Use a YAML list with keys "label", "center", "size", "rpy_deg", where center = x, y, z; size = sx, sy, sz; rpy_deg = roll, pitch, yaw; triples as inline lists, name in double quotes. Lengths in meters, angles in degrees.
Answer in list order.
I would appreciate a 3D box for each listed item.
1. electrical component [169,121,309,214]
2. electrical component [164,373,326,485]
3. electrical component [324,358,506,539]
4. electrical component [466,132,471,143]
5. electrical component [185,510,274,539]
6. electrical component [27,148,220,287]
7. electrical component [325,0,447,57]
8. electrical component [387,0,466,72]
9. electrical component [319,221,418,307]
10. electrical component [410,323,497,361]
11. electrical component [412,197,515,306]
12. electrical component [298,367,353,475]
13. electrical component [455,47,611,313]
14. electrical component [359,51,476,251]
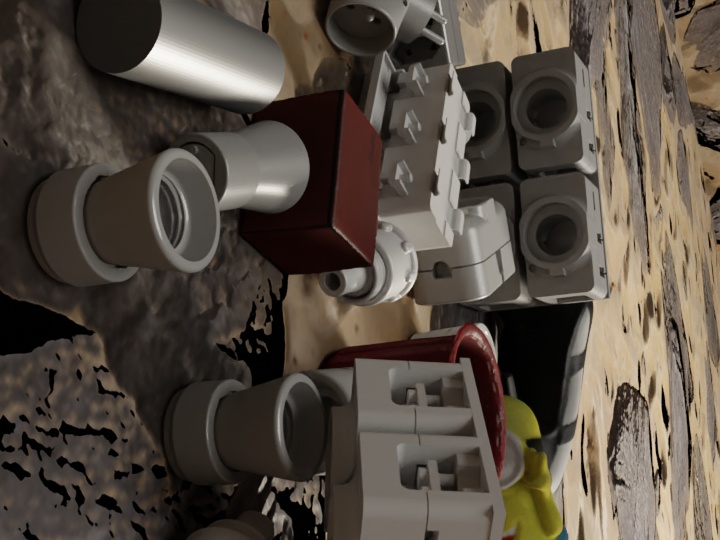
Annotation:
- label: "electrical component"
  center: [-0.057, -0.045, 0.483]
  size: [0.065, 0.044, 0.044]
  rpy_deg: [-16, 98, -62]
- label: "electrical component"
  center: [-0.048, 0.067, 0.452]
  size: [0.045, 0.055, 0.045]
  rpy_deg: [-7, 90, -67]
- label: "electrical component"
  center: [0.013, 0.144, 0.470]
  size: [0.105, 0.060, 0.186]
  rpy_deg: [-94, -172, -63]
- label: "electrical component"
  center: [0.059, -0.111, 0.772]
  size: [0.046, 0.040, 0.040]
  rpy_deg: [53, 37, -59]
- label: "electrical component"
  center: [-0.054, 0.122, 0.438]
  size: [0.062, 0.043, 0.043]
  rpy_deg: [-51, 130, -61]
- label: "electrical component"
  center: [-0.085, -0.018, 0.391]
  size: [0.045, 0.055, 0.045]
  rpy_deg: [-7, 90, -67]
- label: "electrical component"
  center: [0.021, -0.166, 0.666]
  size: [0.079, 0.043, 0.077]
  rpy_deg: [25, 53, -21]
- label: "electrical component"
  center: [0.047, -0.171, 0.749]
  size: [0.077, 0.047, 0.065]
  rpy_deg: [-29, 110, -65]
- label: "electrical component"
  center: [0.000, 0.000, 0.598]
  size: [0.062, 0.048, 0.048]
  rpy_deg: [-23, 104, -59]
- label: "electrical component"
  center: [0.060, 0.065, 0.712]
  size: [0.055, 0.047, 0.055]
  rpy_deg: [-7, 90, -67]
- label: "electrical component"
  center: [0.069, -0.016, 0.748]
  size: [0.095, 0.054, 0.059]
  rpy_deg: [-31, 112, -65]
- label: "electrical component"
  center: [-0.014, 0.075, 0.532]
  size: [0.047, 0.055, 0.055]
  rpy_deg: [13, 71, -61]
- label: "electrical component"
  center: [0.126, -0.067, 0.826]
  size: [0.060, 0.105, 0.186]
  rpy_deg: [18, 67, -64]
- label: "electrical component"
  center: [0.031, -0.069, 0.664]
  size: [0.078, 0.063, 0.121]
  rpy_deg: [57, 34, -46]
